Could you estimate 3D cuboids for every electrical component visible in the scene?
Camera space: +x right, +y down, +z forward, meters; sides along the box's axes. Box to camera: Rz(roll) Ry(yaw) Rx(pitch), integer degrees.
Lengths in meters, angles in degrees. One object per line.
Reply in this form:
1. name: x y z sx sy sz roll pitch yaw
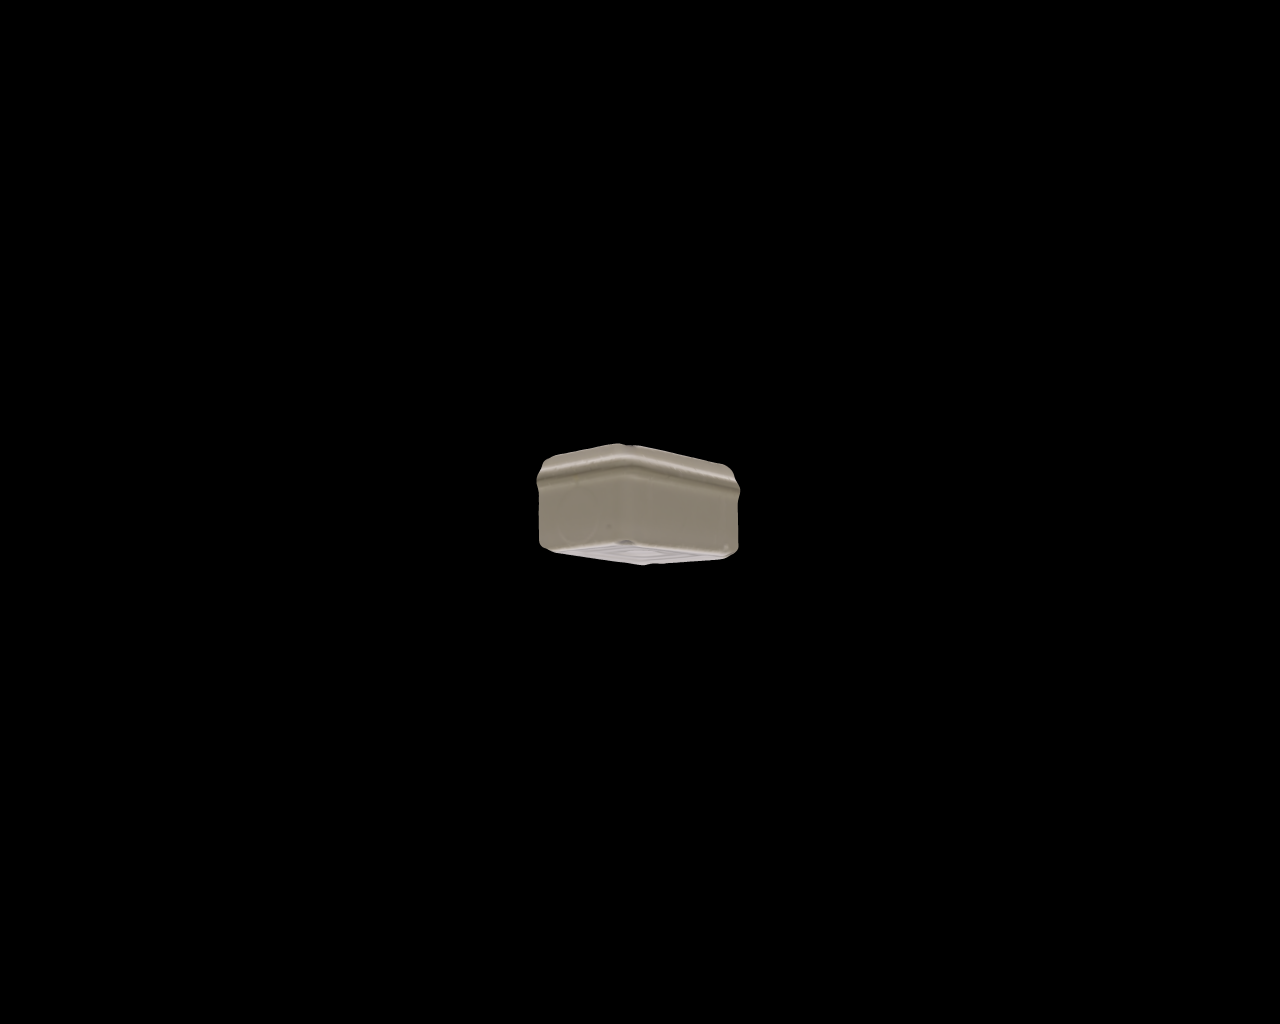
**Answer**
1. electrical component: 0.001 -0.003 0.650 0.078 0.057 0.113 -7 -11 39
